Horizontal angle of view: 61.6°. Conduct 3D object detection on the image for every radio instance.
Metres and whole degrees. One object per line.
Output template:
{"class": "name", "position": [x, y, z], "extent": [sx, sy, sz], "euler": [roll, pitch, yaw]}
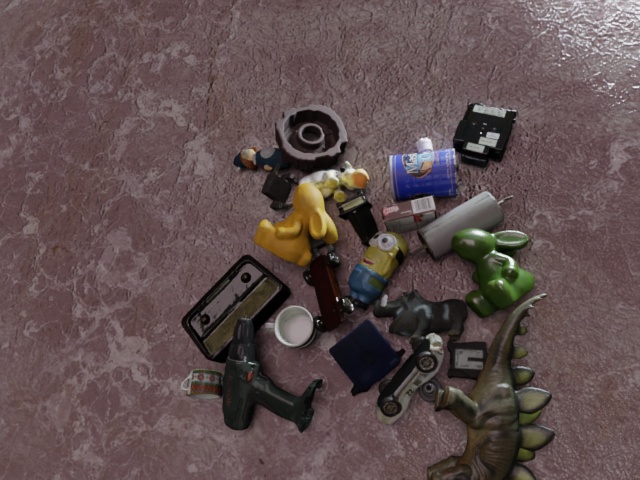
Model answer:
{"class": "radio", "position": [-0.190, 0.151, 1.205], "extent": [0.229, 0.073, 0.131], "euler": [-45, 65, -5]}

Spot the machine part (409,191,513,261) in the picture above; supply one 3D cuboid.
{"class": "machine part", "position": [0.295, -0.029, 1.134], "extent": [0.243, 0.079, 0.079], "euler": [-31, 65, 2]}

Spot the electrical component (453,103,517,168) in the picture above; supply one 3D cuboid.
{"class": "electrical component", "position": [0.363, -0.232, 1.201], "extent": [0.115, 0.058, 0.134], "euler": [20, 77, 24]}

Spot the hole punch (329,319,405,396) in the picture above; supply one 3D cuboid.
{"class": "hole punch", "position": [0.091, 0.232, 1.089], "extent": [0.142, 0.092, 0.116], "euler": [-38, 68, -4]}

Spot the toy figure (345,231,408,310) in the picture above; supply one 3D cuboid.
{"class": "toy figure", "position": [0.119, 0.063, 1.148], "extent": [0.082, 0.089, 0.180], "euler": [27, 88, 26]}

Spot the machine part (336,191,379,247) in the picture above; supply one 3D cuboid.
{"class": "machine part", "position": [0.094, -0.044, 1.219], "extent": [0.084, 0.039, 0.139], "euler": [-26, 63, -4]}

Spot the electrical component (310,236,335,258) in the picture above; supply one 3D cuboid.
{"class": "electrical component", "position": [-0.003, -0.004, 1.239], "extent": [0.063, 0.021, 0.094], "euler": [-25, 68, 7]}

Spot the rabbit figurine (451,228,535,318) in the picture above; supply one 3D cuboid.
{"class": "rabbit figurine", "position": [0.341, 0.041, 1.058], "extent": [0.159, 0.121, 0.170], "euler": [-31, 79, -16]}

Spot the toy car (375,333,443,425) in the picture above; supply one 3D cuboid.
{"class": "toy car", "position": [0.172, 0.264, 1.029], "extent": [0.056, 0.073, 0.201], "euler": [33, 106, -7]}

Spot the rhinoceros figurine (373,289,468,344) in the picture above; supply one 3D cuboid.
{"class": "rhinoceros figurine", "position": [0.203, 0.153, 1.093], "extent": [0.190, 0.073, 0.112], "euler": [-1, 71, 16]}

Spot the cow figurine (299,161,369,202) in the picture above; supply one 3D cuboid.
{"class": "cow figurine", "position": [0.031, -0.134, 1.252], "extent": [0.167, 0.068, 0.098], "euler": [-14, 32, 9]}

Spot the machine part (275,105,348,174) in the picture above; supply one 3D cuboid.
{"class": "machine part", "position": [-0.023, -0.244, 1.291], "extent": [0.179, 0.056, 0.179], "euler": [2, 62, -5]}

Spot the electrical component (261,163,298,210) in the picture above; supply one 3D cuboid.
{"class": "electrical component", "position": [-0.094, -0.122, 1.288], "extent": [0.045, 0.078, 0.102], "euler": [7, 65, 43]}

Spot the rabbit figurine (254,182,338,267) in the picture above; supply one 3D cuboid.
{"class": "rabbit figurine", "position": [-0.043, -0.039, 1.178], "extent": [0.163, 0.121, 0.173], "euler": [27, 95, 32]}

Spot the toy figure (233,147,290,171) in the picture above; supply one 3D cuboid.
{"class": "toy figure", "position": [-0.149, -0.203, 1.339], "extent": [0.155, 0.064, 0.057], "euler": [4, 116, 17]}

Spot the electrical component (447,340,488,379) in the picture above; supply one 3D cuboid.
{"class": "electrical component", "position": [0.308, 0.234, 1.046], "extent": [0.119, 0.047, 0.075], "euler": [-3, 70, 14]}

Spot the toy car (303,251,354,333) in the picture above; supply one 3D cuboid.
{"class": "toy car", "position": [0.019, 0.110, 1.140], "extent": [0.089, 0.053, 0.202], "euler": [-38, 39, 18]}

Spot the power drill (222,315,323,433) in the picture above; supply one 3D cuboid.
{"class": "power drill", "position": [-0.104, 0.290, 1.103], "extent": [0.207, 0.086, 0.232], "euler": [14, 92, 11]}

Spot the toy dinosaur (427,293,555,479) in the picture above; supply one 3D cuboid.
{"class": "toy dinosaur", "position": [0.308, 0.318, 0.967], "extent": [0.199, 0.105, 0.471], "euler": [10, 89, 2]}
